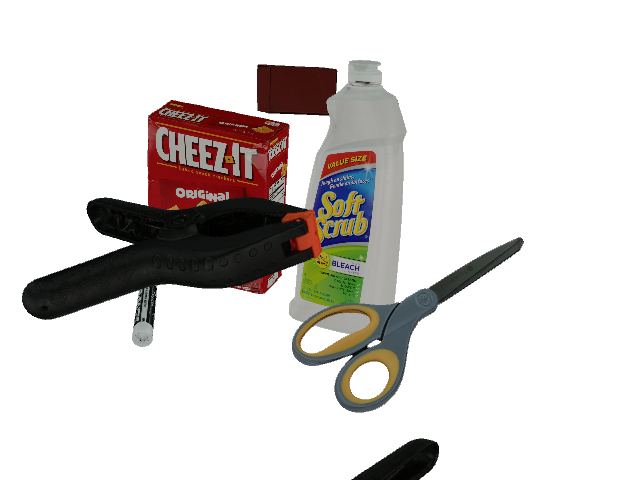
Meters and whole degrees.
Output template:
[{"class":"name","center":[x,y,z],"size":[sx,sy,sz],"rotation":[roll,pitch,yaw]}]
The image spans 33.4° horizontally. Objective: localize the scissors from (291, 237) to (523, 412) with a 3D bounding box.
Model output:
[{"class":"scissors","center":[0.079,0.066,0.810],"size":[0.201,0.096,0.016],"rotation":[-17,-27,-7]}]

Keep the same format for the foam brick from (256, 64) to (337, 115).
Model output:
[{"class":"foam brick","center":[-0.026,-0.164,1.162],"size":[0.078,0.051,0.053],"rotation":[0,11,-18]}]

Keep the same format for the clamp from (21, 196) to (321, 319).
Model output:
[{"class":"clamp","center":[-0.088,0.008,0.628],"size":[0.172,0.039,0.120],"rotation":[-3,35,23]}]

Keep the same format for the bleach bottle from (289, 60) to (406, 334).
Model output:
[{"class":"bleach bottle","center":[0.027,-0.042,0.996],"size":[0.103,0.251,0.068],"rotation":[13,20,28]}]

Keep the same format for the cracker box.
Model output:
[{"class":"cracker box","center":[-0.130,-0.051,1.328],"size":[0.164,0.214,0.072],"rotation":[13,29,17]}]

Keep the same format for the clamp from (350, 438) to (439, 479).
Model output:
[{"class":"clamp","center":[-0.009,0.184,0.646],"size":[0.210,0.036,0.164],"rotation":[-5,28,4]}]

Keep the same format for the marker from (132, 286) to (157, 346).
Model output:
[{"class":"marker","center":[-0.169,0.059,1.039],"size":[0.020,0.020,0.121],"rotation":[0,33,-5]}]
